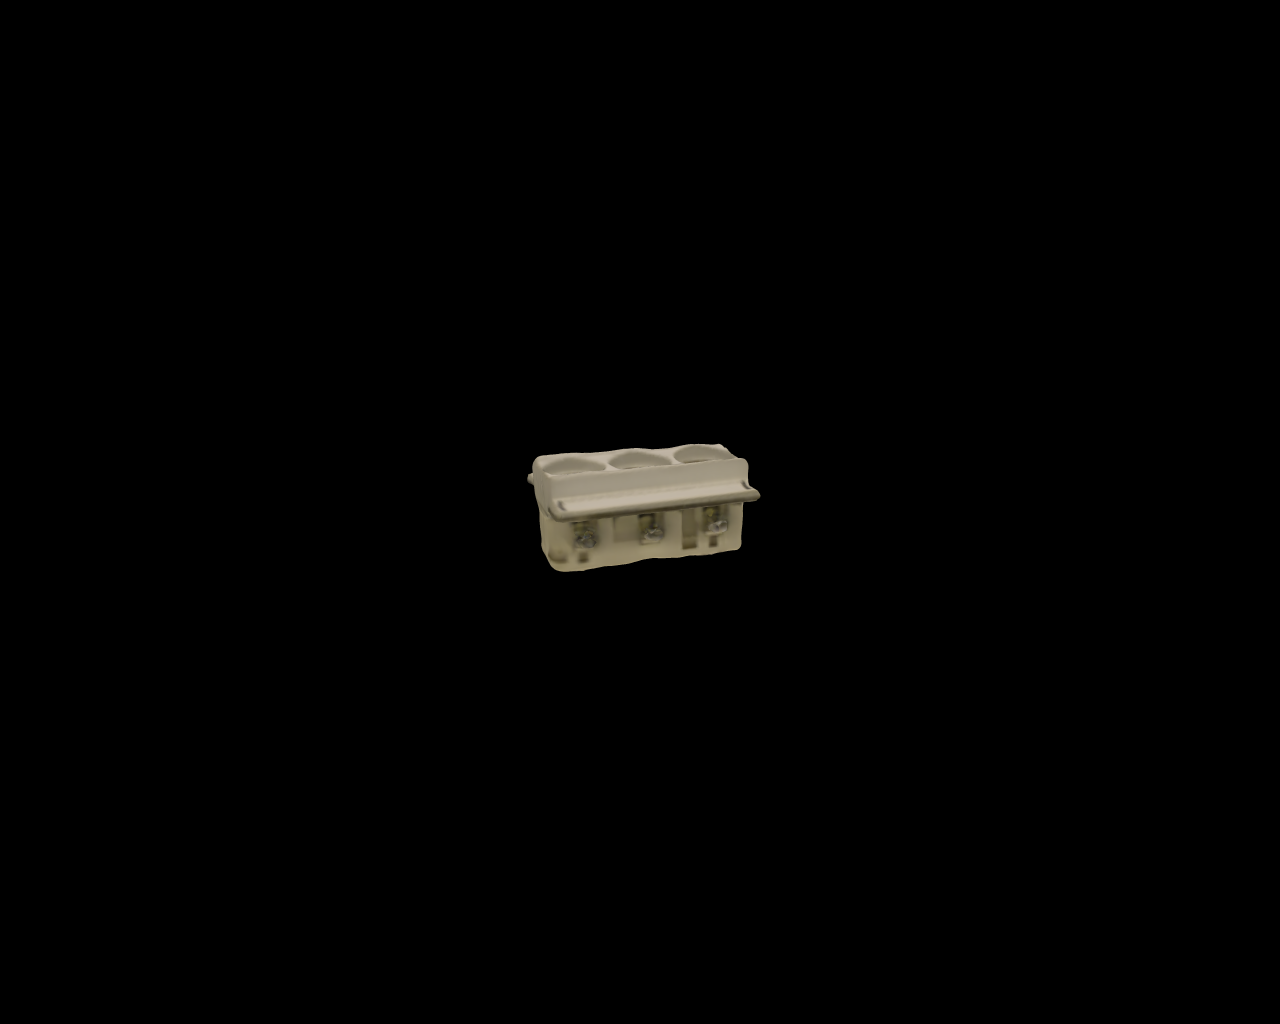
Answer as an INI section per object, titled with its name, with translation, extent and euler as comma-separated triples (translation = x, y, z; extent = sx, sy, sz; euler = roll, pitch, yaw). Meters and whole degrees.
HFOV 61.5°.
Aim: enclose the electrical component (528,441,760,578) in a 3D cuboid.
[electrical component]
translation = 0.001, -0.003, 0.650
extent = 0.121, 0.063, 0.079
euler = -6, 20, -16
